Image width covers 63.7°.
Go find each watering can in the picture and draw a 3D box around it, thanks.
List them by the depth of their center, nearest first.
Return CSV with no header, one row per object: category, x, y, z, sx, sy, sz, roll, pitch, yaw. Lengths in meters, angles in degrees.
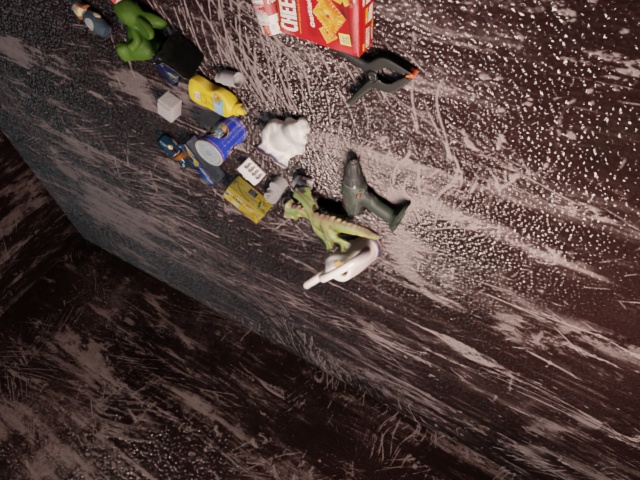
watering can,0.076,0.078,1.725,0.104,0.227,0.343,58,151,-1

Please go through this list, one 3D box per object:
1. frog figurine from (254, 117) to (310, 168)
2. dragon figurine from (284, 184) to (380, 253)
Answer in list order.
frog figurine,-0.095,-0.305,1.498,0.138,0.124,0.157,44,115,3
dragon figurine,0.005,-0.081,1.619,0.240,0.124,0.409,43,159,-22
